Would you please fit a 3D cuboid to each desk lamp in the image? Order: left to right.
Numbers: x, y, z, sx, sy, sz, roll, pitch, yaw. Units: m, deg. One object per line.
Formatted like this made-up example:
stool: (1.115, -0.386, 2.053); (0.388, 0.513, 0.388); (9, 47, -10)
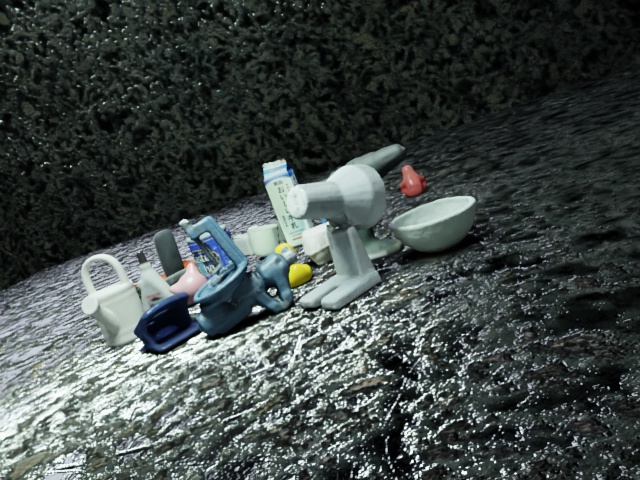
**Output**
desk lamp: (0.034, -0.015, 1.014); (0.117, 0.214, 0.204); (-7, 17, 47)

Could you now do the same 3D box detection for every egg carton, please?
egg carton: (0.012, 0.005, 1.324); (0.107, 0.069, 0.150); (-21, 12, -3)

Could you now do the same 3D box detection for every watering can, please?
watering can: (-0.445, 0.124, 1.227); (0.101, 0.194, 0.172); (-22, 12, -11)

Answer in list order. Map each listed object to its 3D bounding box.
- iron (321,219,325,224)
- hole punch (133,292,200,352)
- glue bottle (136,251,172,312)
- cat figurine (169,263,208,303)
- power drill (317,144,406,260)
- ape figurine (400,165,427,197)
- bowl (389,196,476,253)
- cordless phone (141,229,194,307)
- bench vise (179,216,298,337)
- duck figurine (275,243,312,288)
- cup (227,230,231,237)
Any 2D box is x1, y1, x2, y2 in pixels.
iron: (0.045, -0.092, 1.535); (0.119, 0.141, 0.257); (-24, 12, -20)
hole punch: (-0.301, 0.156, 1.098); (0.109, 0.091, 0.100); (-30, 15, -39)
glue bottle: (-0.353, 0.104, 1.220); (0.078, 0.173, 0.037); (-19, 12, 5)
cat figurine: (-0.236, 0.101, 1.177); (0.127, 0.118, 0.067); (-18, 12, 9)
power drill: (0.094, -0.067, 1.171); (0.229, 0.208, 0.076); (-15, 13, 21)
ape figurine: (0.267, -0.176, 1.673); (0.077, 0.092, 0.076); (-17, 12, 15)
bowl: (0.220, -0.021, 1.081); (0.167, 0.075, 0.167); (-19, 12, 4)
cordless phone: (-0.365, 0.080, 1.322); (0.093, 0.185, 0.148); (-10, 15, 39)
bench vise: (-0.156, 0.043, 1.052); (0.208, 0.220, 0.121); (-27, 13, -29)
duck figurine: (-0.065, 0.049, 1.205); (0.078, 0.086, 0.104); (-24, 12, -17)
cup: (-0.306, 0.029, 1.683); (0.118, 0.095, 0.091); (-22, 12, -11)
